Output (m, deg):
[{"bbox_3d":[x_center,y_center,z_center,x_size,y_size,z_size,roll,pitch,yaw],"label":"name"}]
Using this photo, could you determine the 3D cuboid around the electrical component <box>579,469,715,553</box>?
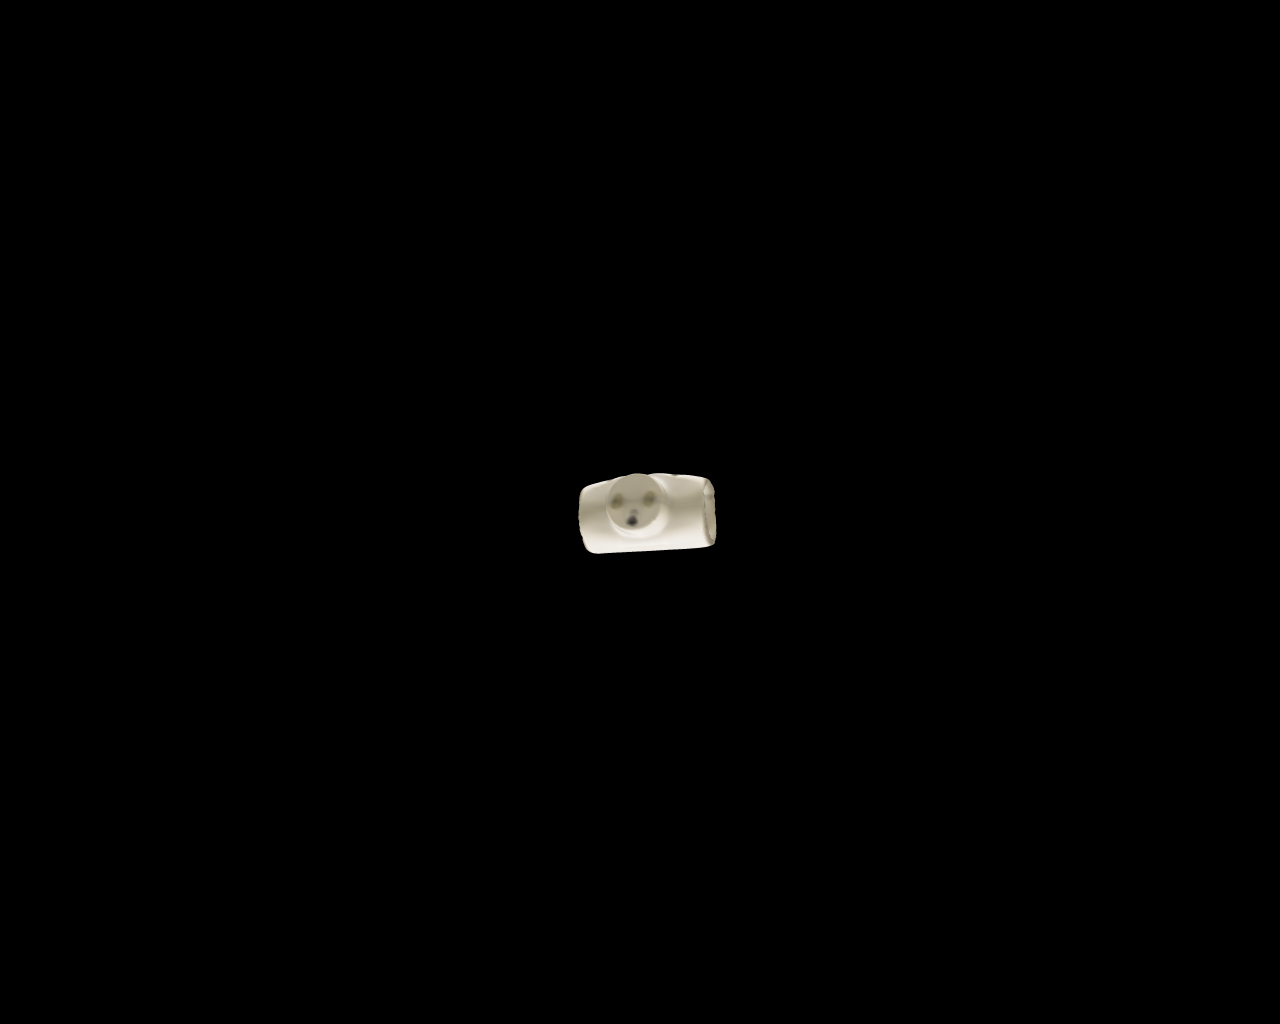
[{"bbox_3d":[0.001,-0.003,0.650,0.077,0.043,0.079,-4,-15,14],"label":"electrical component"}]
